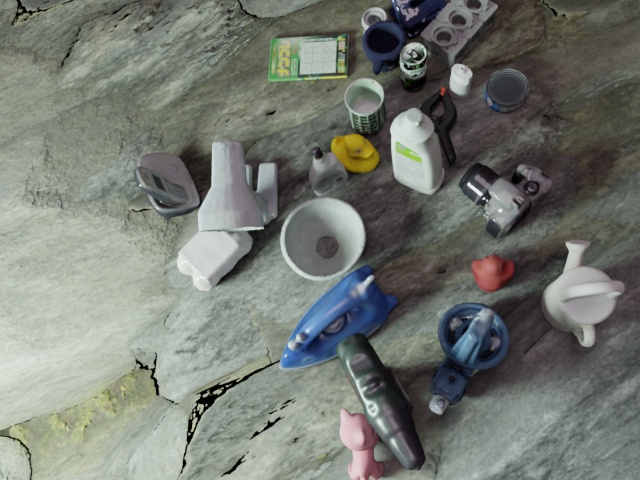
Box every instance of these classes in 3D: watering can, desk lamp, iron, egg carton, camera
[{"bbox_3d":[0.443,0.088,0.971,0.101,0.194,0.172,-25,72,2],"label":"watering can"},{"bbox_3d":[-0.157,-0.090,1.107,0.117,0.214,0.203,-3,74,8],"label":"desk lamp"},{"bbox_3d":[0.015,0.151,1.049,0.258,0.141,0.118,-39,72,-3],"label":"iron"},{"bbox_3d":[-0.213,0.025,1.159,0.107,0.069,0.150,41,84,17],"label":"egg carton"},{"bbox_3d":[0.345,-0.098,1.089,0.143,0.101,0.136,-44,72,-5],"label":"camera"}]

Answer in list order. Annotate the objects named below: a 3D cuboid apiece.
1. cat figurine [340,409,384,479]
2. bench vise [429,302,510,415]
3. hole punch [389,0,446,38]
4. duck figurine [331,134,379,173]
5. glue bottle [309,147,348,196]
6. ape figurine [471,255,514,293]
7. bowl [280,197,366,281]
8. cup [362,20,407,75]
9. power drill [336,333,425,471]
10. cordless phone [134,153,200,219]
[{"bbox_3d":[0.071,0.356,0.994,0.067,0.118,0.128,-8,73,7],"label":"cat figurine"},{"bbox_3d":[0.253,0.194,0.958,0.121,0.220,0.207,9,76,12],"label":"bench vise"},{"bbox_3d":[0.211,-0.511,1.233,0.108,0.091,0.101,-31,72,-1],"label":"hole punch"},{"bbox_3d":[0.069,-0.188,1.167,0.104,0.086,0.077,28,80,15],"label":"duck figurine"},{"bbox_3d":[0.008,-0.141,1.117,0.078,0.173,0.037,-27,72,1],"label":"glue bottle"},{"bbox_3d":[0.317,0.054,1.055,0.077,0.092,0.076,22,79,15],"label":"ape figurine"},{"bbox_3d":[0.010,0.004,1.127,0.167,0.075,0.167,-2,74,8],"label":"bowl"},{"bbox_3d":[0.135,-0.387,1.208,0.091,0.095,0.118,12,76,12],"label":"cup"},{"bbox_3d":[0.108,0.270,0.965,0.075,0.208,0.229,-31,72,0],"label":"power drill"},{"bbox_3d":[-0.328,-0.130,1.161,0.094,0.185,0.147,-30,72,0],"label":"cordless phone"}]
